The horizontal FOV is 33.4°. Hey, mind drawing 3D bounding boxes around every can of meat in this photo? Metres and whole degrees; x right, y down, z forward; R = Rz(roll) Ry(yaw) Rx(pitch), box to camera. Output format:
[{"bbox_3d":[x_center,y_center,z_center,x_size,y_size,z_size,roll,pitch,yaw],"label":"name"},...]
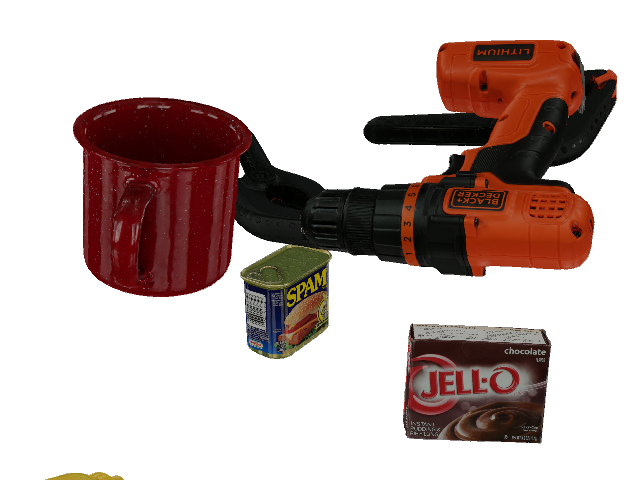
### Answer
[{"bbox_3d":[-0.033,0.061,1.081,0.058,0.084,0.101,15,28,32],"label":"can of meat"}]

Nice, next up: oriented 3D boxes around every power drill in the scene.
[{"bbox_3d":[0.094,-0.056,0.705,0.185,0.187,0.057,5,-42,20],"label":"power drill"}]

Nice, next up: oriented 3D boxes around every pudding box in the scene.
[{"bbox_3d":[0.126,0.116,0.868,0.113,0.090,0.039,1,21,0],"label":"pudding box"}]

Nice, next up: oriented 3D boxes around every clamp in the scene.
[{"bbox_3d":[-0.061,-0.038,0.863,0.120,0.039,0.172,-27,43,-30],"label":"clamp"},{"bbox_3d":[0.158,-0.078,0.882,0.210,0.165,0.036,-22,-38,-2],"label":"clamp"}]

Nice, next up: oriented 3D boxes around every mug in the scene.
[{"bbox_3d":[-0.087,-0.017,0.566,0.093,0.081,0.117,8,28,1],"label":"mug"}]

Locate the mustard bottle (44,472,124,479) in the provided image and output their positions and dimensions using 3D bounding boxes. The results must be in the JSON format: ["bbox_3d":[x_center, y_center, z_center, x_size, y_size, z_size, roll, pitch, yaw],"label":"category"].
[{"bbox_3d":[-0.221,0.232,0.851,0.096,0.058,0.191,7,15,28],"label":"mustard bottle"}]
